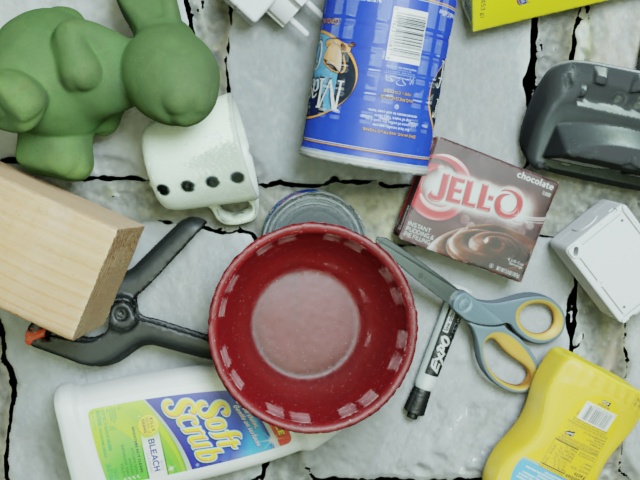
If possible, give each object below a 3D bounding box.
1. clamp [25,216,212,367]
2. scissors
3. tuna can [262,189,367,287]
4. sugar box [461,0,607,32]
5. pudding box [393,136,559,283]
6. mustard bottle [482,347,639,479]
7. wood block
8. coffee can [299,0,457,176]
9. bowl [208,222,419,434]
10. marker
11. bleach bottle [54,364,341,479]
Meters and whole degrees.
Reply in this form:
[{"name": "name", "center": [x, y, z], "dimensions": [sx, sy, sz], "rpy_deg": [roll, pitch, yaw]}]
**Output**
[{"name": "clamp", "center": [-0.155, 0.047, 0.869], "dimensions": [0.171, 0.039, 0.120], "rpy_deg": [-6, 87, -3]}, {"name": "scissors", "center": [0.135, 0.044, 0.889], "dimensions": [0.096, 0.016, 0.201], "rpy_deg": [-40, 112, -7]}, {"name": "tuna can", "center": [-0.006, 0.001, 0.879], "dimensions": [0.086, 0.034, 0.086], "rpy_deg": [-1, 98, -6]}, {"name": "sugar box", "center": [0.199, -0.229, 0.840], "dimensions": [0.176, 0.048, 0.093], "rpy_deg": [-12, 140, -2]}, {"name": "pudding box", "center": [0.128, -0.026, 0.886], "dimensions": [0.113, 0.039, 0.090], "rpy_deg": [20, 95, -8]}, {"name": "mustard bottle", "center": [0.194, 0.193, 0.912], "dimensions": [0.096, 0.058, 0.192], "rpy_deg": [27, 94, -21]}, {"name": "wood block", "center": [-0.251, -0.011, 0.806], "dimensions": [0.206, 0.091, 0.090], "rpy_deg": [24, 95, 2]}, {"name": "coffee can", "center": [0.045, -0.127, 0.831], "dimensions": [0.102, 0.103, 0.140], "rpy_deg": [8, 97, -7]}, {"name": "bowl", "center": [-0.008, 0.067, 0.835], "dimensions": [0.162, 0.055, 0.162], "rpy_deg": [0, 89, -7]}, {"name": "marker", "center": [0.099, 0.096, 0.910], "dimensions": [0.020, 0.020, 0.121], "rpy_deg": [20, 96, -8]}, {"name": "bleach bottle", "center": [-0.082, 0.140, 0.878], "dimensions": [0.250, 0.068, 0.102], "rpy_deg": [-13, 95, -7]}]
